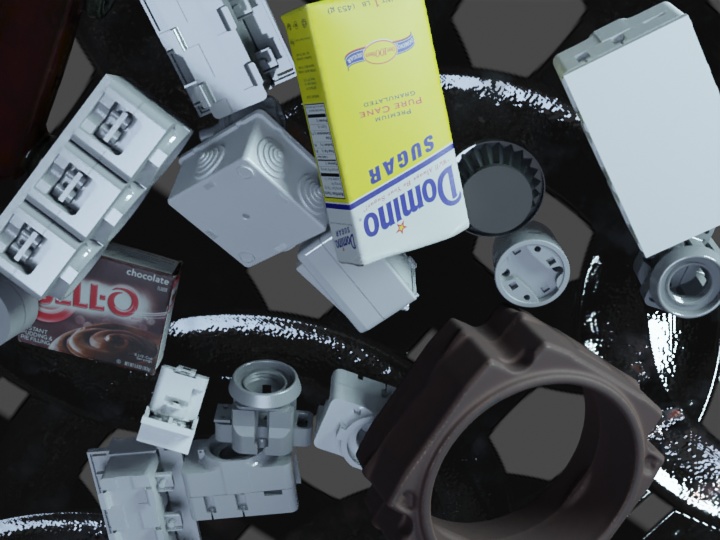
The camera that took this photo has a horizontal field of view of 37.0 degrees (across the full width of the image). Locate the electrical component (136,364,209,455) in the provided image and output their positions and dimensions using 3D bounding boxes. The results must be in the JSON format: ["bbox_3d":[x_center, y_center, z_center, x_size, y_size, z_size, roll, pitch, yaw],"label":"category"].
[{"bbox_3d":[-0.147,0.108,0.855,0.042,0.081,0.063,16,86,-7],"label":"electrical component"}]

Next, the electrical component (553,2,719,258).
[{"bbox_3d":[0.209,-0.099,0.759,0.089,0.061,0.150,-25,112,12],"label":"electrical component"}]

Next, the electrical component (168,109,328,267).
[{"bbox_3d":[-0.076,-0.054,0.766,0.100,0.048,0.100,-24,128,36],"label":"electrical component"}]

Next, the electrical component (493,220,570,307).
[{"bbox_3d":[0.127,-0.007,0.811,0.055,0.047,0.055,0,115,1],"label":"electrical component"}]

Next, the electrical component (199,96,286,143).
[{"bbox_3d":[-0.086,-0.103,0.778,0.061,0.035,0.035,-14,114,10],"label":"electrical component"}]

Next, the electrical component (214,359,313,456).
[{"bbox_3d":[-0.077,0.109,0.863,0.078,0.058,0.057,3,118,0],"label":"electrical component"}]

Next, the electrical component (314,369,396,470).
[{"bbox_3d":[0.012,0.126,0.869,0.089,0.055,0.050,20,113,-8],"label":"electrical component"}]

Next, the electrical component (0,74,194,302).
[{"bbox_3d":[-0.187,-0.056,0.749,0.062,0.089,0.150,38,96,-6],"label":"electrical component"}]

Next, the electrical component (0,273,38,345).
[{"bbox_3d":[-0.315,0.013,0.793,0.138,0.073,0.052,29,115,7],"label":"electrical component"}]

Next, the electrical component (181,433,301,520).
[{"bbox_3d":[-0.098,0.167,0.893,0.089,0.050,0.055,-6,115,3],"label":"electrical component"}]

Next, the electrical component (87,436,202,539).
[{"bbox_3d":[-0.181,0.207,0.906,0.079,0.063,0.121,-5,114,4],"label":"electrical component"}]

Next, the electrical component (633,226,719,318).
[{"bbox_3d":[0.242,0.001,0.807,0.058,0.057,0.078,17,114,-7],"label":"electrical component"}]

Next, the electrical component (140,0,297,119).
[{"bbox_3d":[-0.103,-0.169,0.731,0.079,0.063,0.121,-21,112,11],"label":"electrical component"}]

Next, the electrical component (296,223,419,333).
[{"bbox_3d":[0.000,0.000,0.808,0.061,0.061,0.096,-34,110,15],"label":"electrical component"}]
